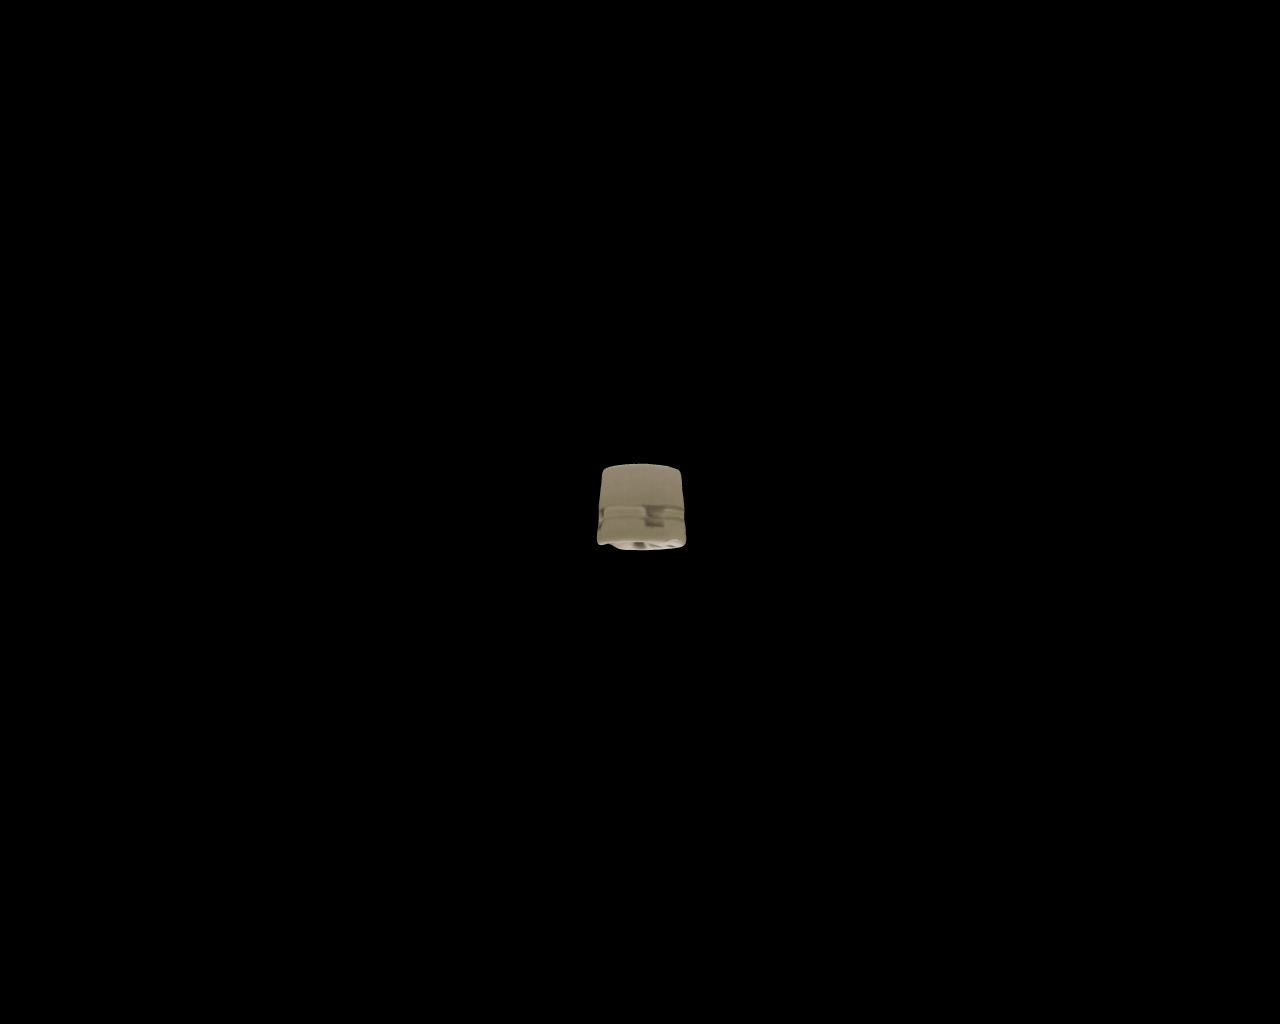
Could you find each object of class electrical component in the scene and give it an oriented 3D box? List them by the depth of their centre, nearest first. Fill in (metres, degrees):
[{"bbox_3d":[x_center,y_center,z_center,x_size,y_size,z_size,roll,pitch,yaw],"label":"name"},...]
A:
[{"bbox_3d":[0.001,-0.003,0.650,0.055,0.047,0.055,0,-8,0],"label":"electrical component"}]
